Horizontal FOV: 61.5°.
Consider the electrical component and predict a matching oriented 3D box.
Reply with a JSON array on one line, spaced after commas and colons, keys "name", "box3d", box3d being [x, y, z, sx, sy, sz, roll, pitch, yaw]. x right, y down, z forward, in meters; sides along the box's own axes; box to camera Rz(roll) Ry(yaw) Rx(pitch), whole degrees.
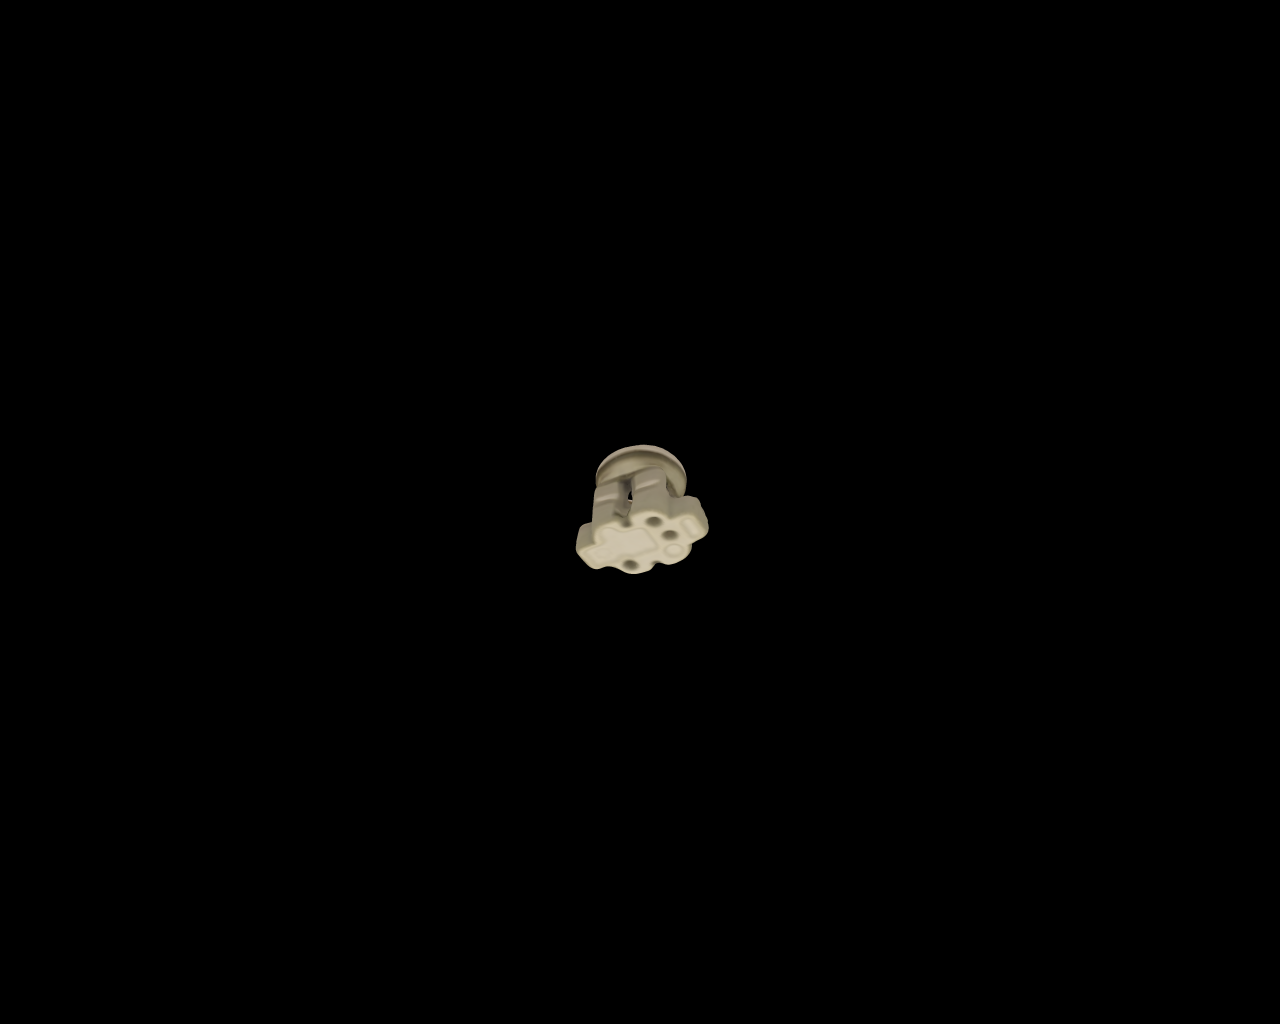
[{"name": "electrical component", "box3d": [0.001, -0.003, 0.650, 0.078, 0.057, 0.058, -18, -44, 19]}]
